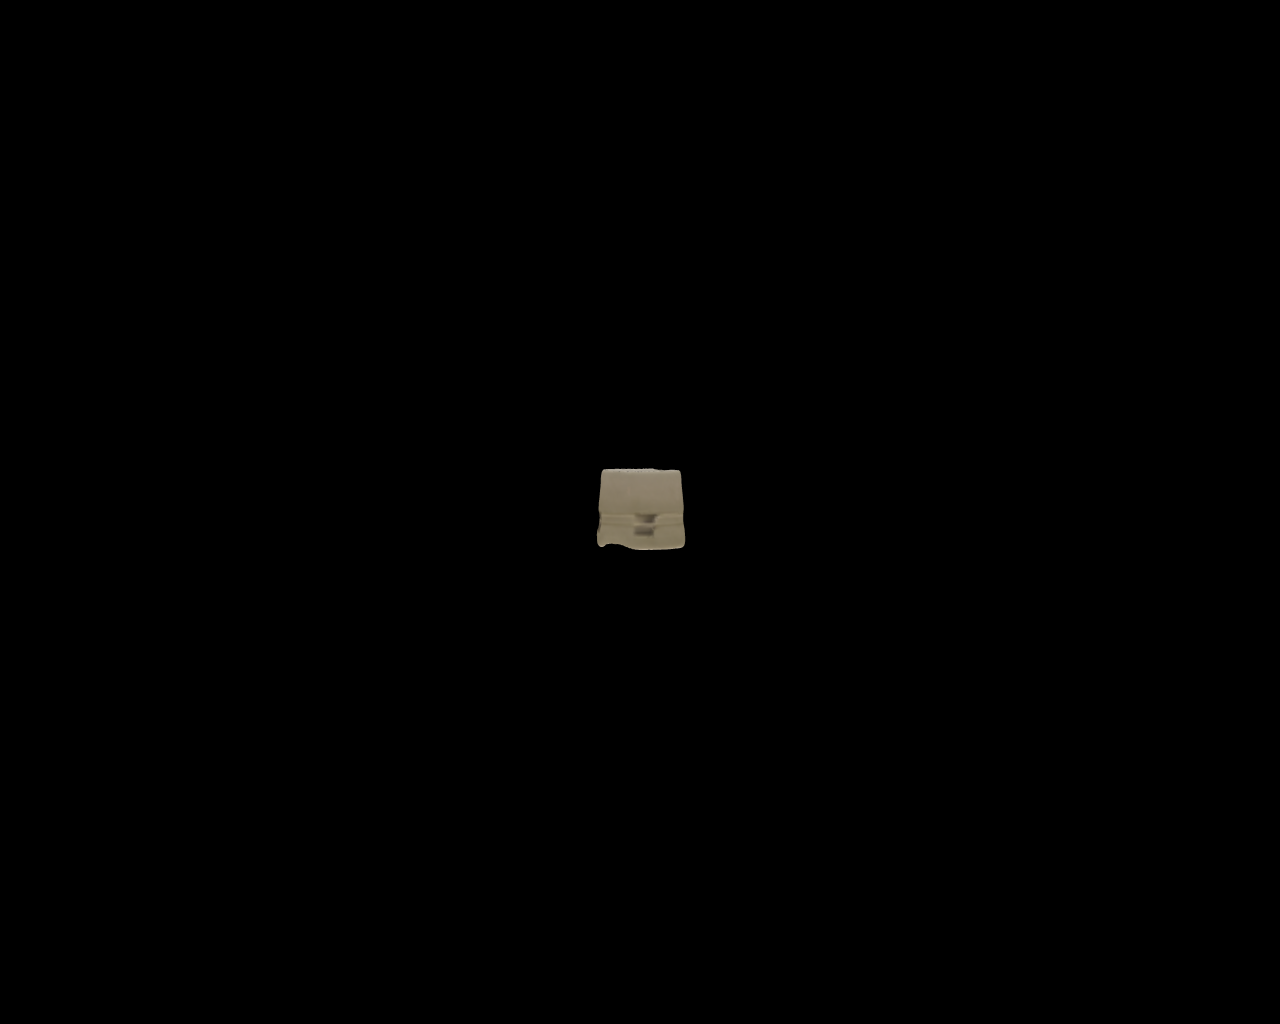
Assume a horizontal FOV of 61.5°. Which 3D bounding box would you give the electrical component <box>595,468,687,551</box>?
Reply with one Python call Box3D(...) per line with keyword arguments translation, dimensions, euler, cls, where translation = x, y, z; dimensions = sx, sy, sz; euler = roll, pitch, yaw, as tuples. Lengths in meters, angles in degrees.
Box3D(translation=(0.001, -0.003, 0.650), dimensions=(0.055, 0.047, 0.055), euler=(0, 4, 0), cls="electrical component")
